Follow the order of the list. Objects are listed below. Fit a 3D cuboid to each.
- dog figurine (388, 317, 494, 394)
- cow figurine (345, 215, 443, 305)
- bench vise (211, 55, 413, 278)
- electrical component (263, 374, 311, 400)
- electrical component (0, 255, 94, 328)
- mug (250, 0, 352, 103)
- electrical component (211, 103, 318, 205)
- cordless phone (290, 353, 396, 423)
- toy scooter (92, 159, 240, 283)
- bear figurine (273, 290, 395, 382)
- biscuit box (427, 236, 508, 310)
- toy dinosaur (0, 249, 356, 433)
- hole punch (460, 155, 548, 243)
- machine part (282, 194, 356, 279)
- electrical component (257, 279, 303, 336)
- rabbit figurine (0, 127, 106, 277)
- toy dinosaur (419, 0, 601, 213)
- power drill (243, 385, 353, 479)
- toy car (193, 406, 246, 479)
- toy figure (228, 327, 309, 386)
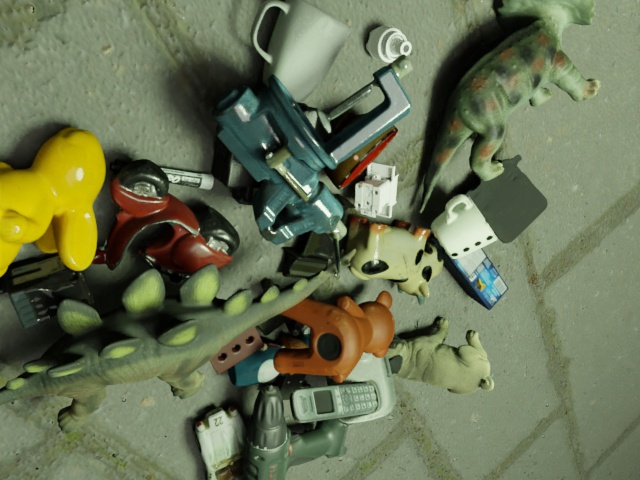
[{"bbox_3d":[0.189,0.224,0.943,0.190,0.173,0.121,-7,107,-38],"label":"dog figurine"},{"bbox_3d":[0.123,0.034,0.852,0.195,0.086,0.127,7,104,-38],"label":"cow figurine"},{"bbox_3d":[0.009,-0.105,0.595,0.241,0.129,0.223,-35,110,9],"label":"bench vise"},{"bbox_3d":[-0.049,0.230,0.881,0.094,0.021,0.063,11,107,-37],"label":"electrical component"},{"bbox_3d":[-0.316,0.056,0.583,0.119,0.075,0.047,-23,124,-26],"label":"electrical component"},{"bbox_3d":[-0.031,-0.220,0.623,0.109,0.081,0.107,8,118,-40],"label":"mug"},{"bbox_3d":[-0.070,-0.108,0.668,0.115,0.058,0.134,1,113,-31],"label":"electrical component"},{"bbox_3d":[0.022,0.214,0.844,0.184,0.146,0.089,6,153,-37],"label":"cordless phone"},{"bbox_3d":[-0.191,-0.001,0.635,0.135,0.075,0.183,-44,133,5],"label":"toy scooter"},{"bbox_3d":[0.032,0.130,0.794,0.196,0.132,0.120,-10,106,-67],"label":"bear figurine"},{"bbox_3d":[0.270,0.048,0.968,0.059,0.063,0.202,-48,130,-4],"label":"biscuit box"},{"bbox_3d":[-0.176,0.113,0.629,0.471,0.105,0.198,-20,155,-22],"label":"toy dinosaur"},{"bbox_3d":[0.305,-0.066,0.927,0.142,0.092,0.115,-41,95,-2],"label":"hole punch"},{"bbox_3d":[-0.002,-0.002,0.782,0.084,0.039,0.138,16,106,-33],"label":"machine part"},{"bbox_3d":[-0.063,0.101,0.790,0.078,0.045,0.102,-33,128,-17],"label":"electrical component"},{"bbox_3d":[-0.284,-0.039,0.534,0.173,0.122,0.162,-44,135,-30],"label":"rabbit figurine"},{"bbox_3d":[0.263,-0.227,0.792,0.405,0.131,0.192,-44,117,0],"label":"toy dinosaur"},{"bbox_3d":[-0.034,0.315,0.864,0.207,0.086,0.231,-8,114,-53],"label":"power drill"},{"bbox_3d":[-0.149,0.346,0.854,0.073,0.056,0.201,-19,123,-24],"label":"toy car"},{"bbox_3d":[-0.065,0.182,0.825,0.154,0.058,0.064,-11,145,-30],"label":"toy figure"}]
